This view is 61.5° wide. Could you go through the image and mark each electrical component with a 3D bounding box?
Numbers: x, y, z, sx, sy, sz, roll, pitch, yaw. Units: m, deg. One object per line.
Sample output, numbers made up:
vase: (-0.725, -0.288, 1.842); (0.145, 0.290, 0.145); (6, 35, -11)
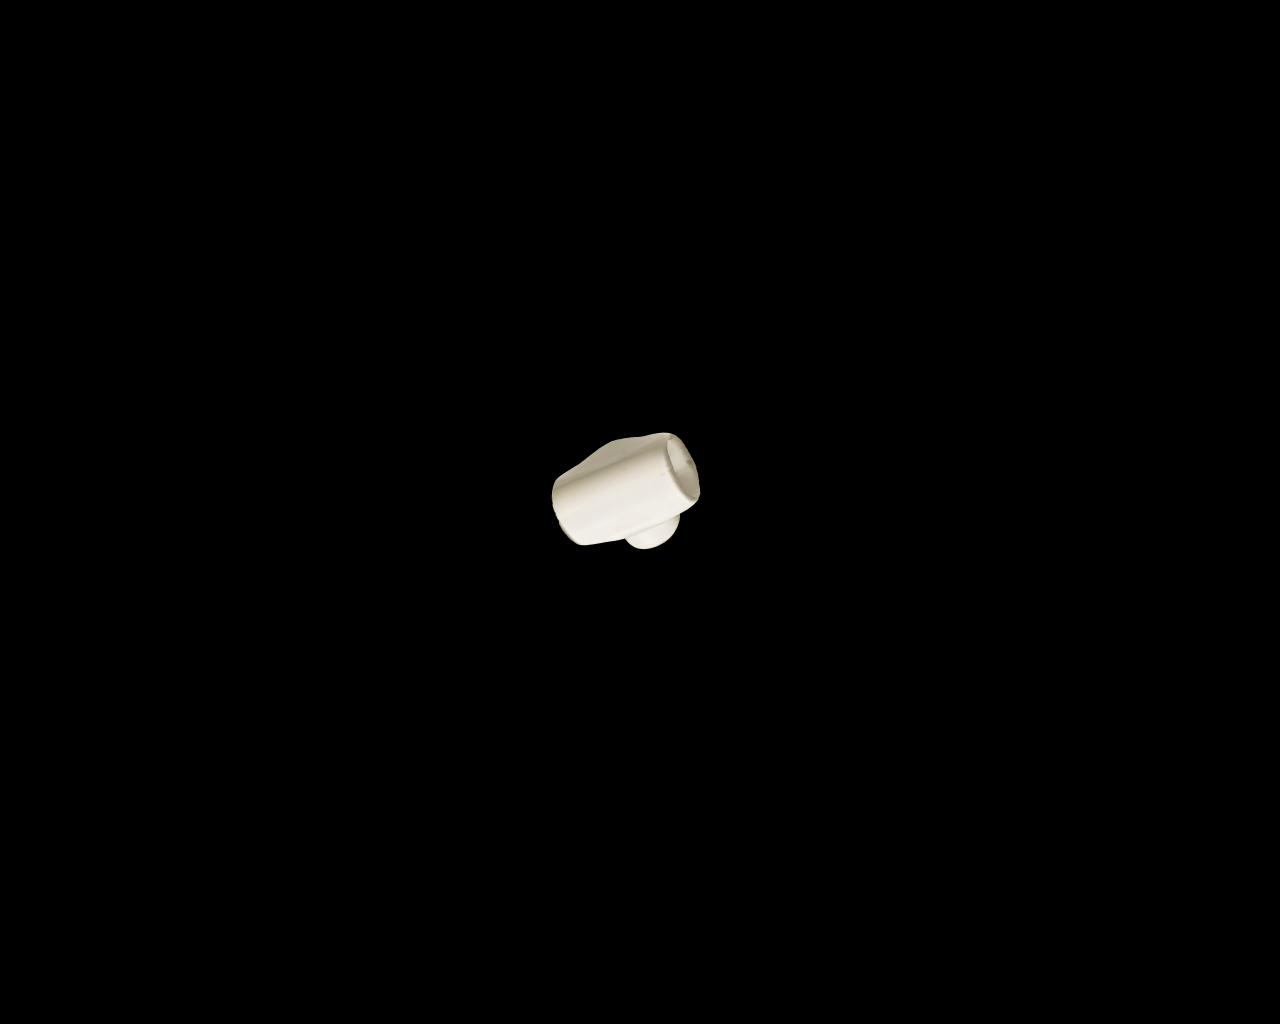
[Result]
electrical component: (0.001, -0.003, 0.650); (0.077, 0.043, 0.079); (-22, -49, 21)
